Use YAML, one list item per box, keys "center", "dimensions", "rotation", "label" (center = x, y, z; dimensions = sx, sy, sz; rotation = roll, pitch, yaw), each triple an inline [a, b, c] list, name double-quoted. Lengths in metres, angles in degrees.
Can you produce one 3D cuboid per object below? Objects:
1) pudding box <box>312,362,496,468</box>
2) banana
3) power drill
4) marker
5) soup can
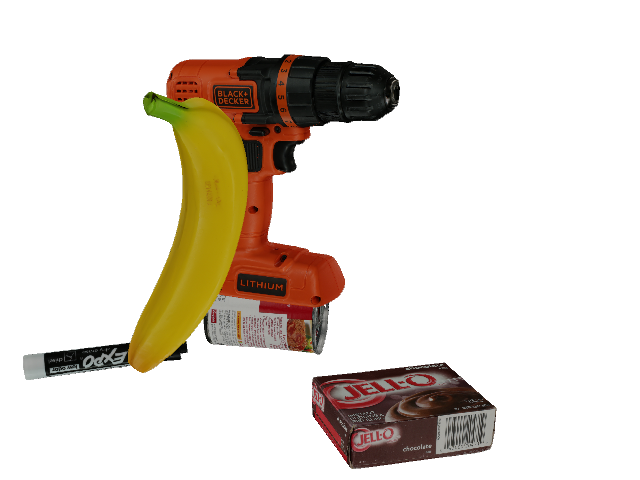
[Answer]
- center: [0.059, 0.126, 0.784]
  dimensions: [0.113, 0.039, 0.090]
  rotation: [-2, 17, -18]
  label: "pudding box"
- center: [-0.076, -0.007, 0.612]
  dimensions: [0.069, 0.198, 0.037]
  rotation: [-11, 41, -25]
  label: "banana"
- center: [-0.025, -0.047, 0.805]
  dimensions: [0.185, 0.188, 0.057]
  rotation: [6, 20, 27]
  label: "power drill"
- center: [-0.161, 0.087, 0.802]
  dimensions: [0.121, 0.020, 0.020]
  rotation: [-7, 1, -8]
  label: "marker"
- center: [-0.048, 0.065, 0.964]
  dimensions: [0.102, 0.068, 0.068]
  rotation: [4, 1, 10]
  label: "soup can"
